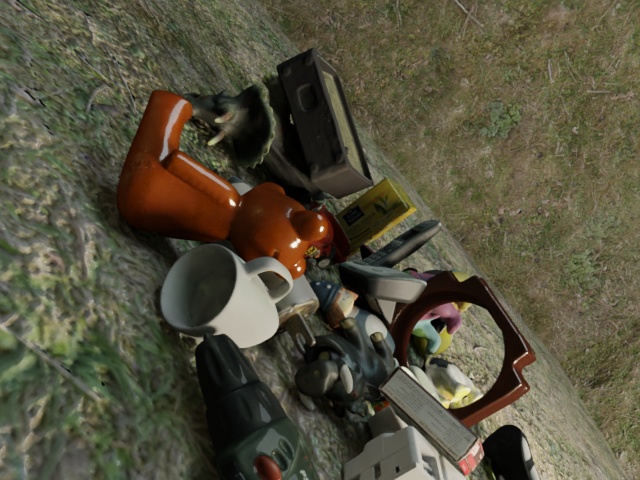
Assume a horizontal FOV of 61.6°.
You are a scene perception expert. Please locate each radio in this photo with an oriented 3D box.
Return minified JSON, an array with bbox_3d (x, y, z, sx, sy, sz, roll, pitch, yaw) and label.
[{"bbox_3d":[0.009,-0.191,0.891,0.131,0.073,0.229,13,57,-68],"label":"radio"}]

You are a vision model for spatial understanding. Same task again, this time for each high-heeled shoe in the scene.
[{"bbox_3d":[0.340,0.411,0.897,0.145,0.086,0.248,59,21,7],"label":"high-heeled shoe"}]

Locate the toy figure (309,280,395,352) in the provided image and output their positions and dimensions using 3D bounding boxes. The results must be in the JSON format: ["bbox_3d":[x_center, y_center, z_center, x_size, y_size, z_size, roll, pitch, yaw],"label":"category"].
[{"bbox_3d":[0.044,0.111,0.766,0.154,0.058,0.064,47,15,-15],"label":"toy figure"}]

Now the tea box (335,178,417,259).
[{"bbox_3d":[0.080,-0.033,0.955,0.068,0.169,0.098,55,16,10],"label":"tea box"}]

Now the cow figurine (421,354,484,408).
[{"bbox_3d":[0.238,0.261,0.958,0.167,0.068,0.098,34,19,-47],"label":"cow figurine"}]

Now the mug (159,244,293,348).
[{"bbox_3d":[-0.075,0.054,0.505,0.081,0.109,0.107,63,8,34],"label":"mug"}]

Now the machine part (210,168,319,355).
[{"bbox_3d":[-0.074,0.021,0.613,0.243,0.079,0.079,57,18,20],"label":"machine part"}]

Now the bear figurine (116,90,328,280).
[{"bbox_3d":[-0.091,-0.045,0.533,0.196,0.120,0.132,13,54,-8],"label":"bear figurine"}]

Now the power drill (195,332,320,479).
[{"bbox_3d":[-0.065,0.174,0.345,0.232,0.086,0.207,58,10,11],"label":"power drill"}]

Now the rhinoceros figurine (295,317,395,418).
[{"bbox_3d":[0.032,0.156,0.636,0.190,0.073,0.112,27,40,-57],"label":"rhinoceros figurine"}]

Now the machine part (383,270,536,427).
[{"bbox_3d":[0.194,0.165,0.796,0.087,0.201,0.201,32,26,-54],"label":"machine part"}]

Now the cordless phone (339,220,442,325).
[{"bbox_3d":[0.130,0.032,0.816,0.088,0.184,0.147,57,-11,-14],"label":"cordless phone"}]

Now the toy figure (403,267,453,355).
[{"bbox_3d":[0.195,0.141,1.061,0.089,0.082,0.180,2,57,-44],"label":"toy figure"}]

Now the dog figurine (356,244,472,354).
[{"bbox_3d":[0.156,0.082,0.957,0.219,0.108,0.191,38,50,4],"label":"dog figurine"}]

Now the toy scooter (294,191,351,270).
[{"bbox_3d":[-0.002,-0.003,0.855,0.135,0.075,0.184,55,14,-11],"label":"toy scooter"}]

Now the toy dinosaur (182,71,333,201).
[{"bbox_3d":[-0.056,-0.142,0.937,0.404,0.131,0.192,43,31,-40],"label":"toy dinosaur"}]
